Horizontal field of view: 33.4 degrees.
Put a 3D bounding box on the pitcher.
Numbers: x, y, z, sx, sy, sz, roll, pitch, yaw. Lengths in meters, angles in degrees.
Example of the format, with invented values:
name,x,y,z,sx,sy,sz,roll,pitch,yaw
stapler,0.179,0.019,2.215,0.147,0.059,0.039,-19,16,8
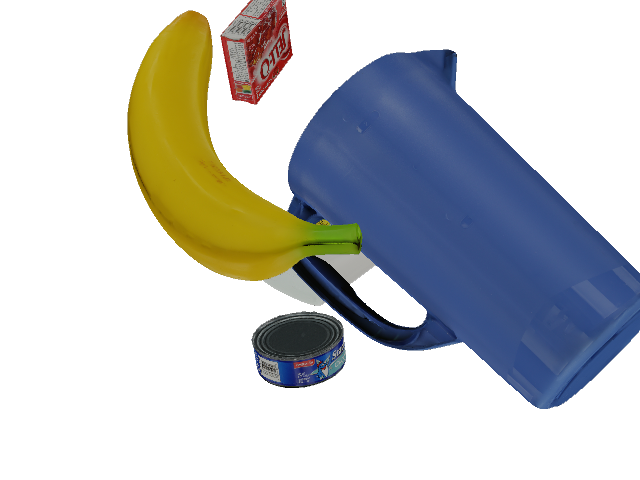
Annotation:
name,x,y,z,sx,sy,sz,roll,pitch,yaw
pitcher,0.094,0.002,0.723,0.144,0.243,0.149,-30,-25,-33

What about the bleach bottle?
name,x,y,z,sx,sy,sz,roll,pitch,yaw
bleach bottle,0.046,-0.016,1.248,0.103,0.068,0.250,24,40,32

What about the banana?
name,x,y,z,sx,sy,sz,roll,pitch,yaw
banana,-0.052,-0.041,0.483,0.069,0.037,0.198,-18,46,-16

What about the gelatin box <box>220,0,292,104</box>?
name,x,y,z,sx,sy,sz,roll,pitch,yaw
gelatin box,-0.058,-0.185,1.018,0.030,0.073,0.089,13,46,20

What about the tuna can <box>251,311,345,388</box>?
name,x,y,z,sx,sy,sz,roll,pitch,yaw
tuna can,-0.019,0.101,0.992,0.086,0.034,0.086,-6,24,3
